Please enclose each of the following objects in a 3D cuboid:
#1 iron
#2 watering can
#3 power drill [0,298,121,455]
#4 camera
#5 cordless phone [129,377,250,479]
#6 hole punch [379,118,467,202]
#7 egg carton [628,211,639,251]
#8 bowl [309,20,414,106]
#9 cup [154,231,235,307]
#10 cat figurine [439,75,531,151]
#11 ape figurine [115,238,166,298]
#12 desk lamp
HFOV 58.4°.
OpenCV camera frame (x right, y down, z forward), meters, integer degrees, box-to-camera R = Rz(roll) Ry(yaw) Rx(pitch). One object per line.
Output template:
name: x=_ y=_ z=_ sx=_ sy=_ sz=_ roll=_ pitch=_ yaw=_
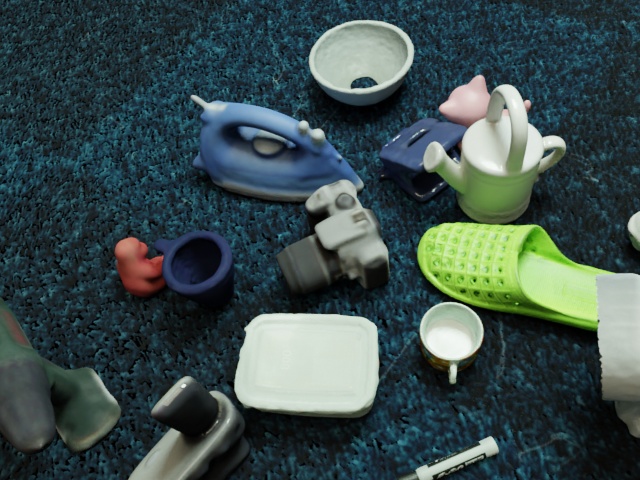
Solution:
iron: x=-0.065 y=-0.140 z=0.826 sx=0.257 sy=0.142 sz=0.119 roll=13 pitch=62 yaw=16
watering can: x=0.223 y=-0.108 z=0.730 sx=0.173 sy=0.194 sz=0.100 roll=-28 pitch=59 yaw=-8
power drill: x=-0.312 y=0.165 z=0.639 sx=0.076 sy=0.209 sz=0.229 roll=-42 pitch=62 yaw=-16
camera: x=0.007 y=0.003 z=0.752 sx=0.137 sy=0.101 sz=0.143 roll=-24 pitch=58 yaw=-6
cordless phone: x=-0.157 y=0.212 z=0.600 sx=0.094 sy=0.185 sz=0.148 roll=31 pitch=68 yaw=25
hole punch: x=0.143 y=-0.126 z=0.814 sx=0.109 sy=0.091 sz=0.101 roll=-39 pitch=61 yaw=-15
egg carton: x=0.467 y=-0.018 z=0.710 sx=0.150 sy=0.069 sz=0.107 roll=-31 pitch=59 yaw=-10
bowl: x=0.069 y=-0.273 z=0.926 sx=0.167 sy=0.075 sz=0.167 roll=-4 pitch=58 yaw=7
cup: x=-0.161 y=0.044 z=0.757 sx=0.117 sy=0.095 sz=0.092 roll=22 pitch=65 yaw=21
cat figurine: x=0.235 y=-0.181 z=0.818 sx=0.127 sy=0.118 sz=0.067 roll=5 pitch=60 yaw=12
ape figurine: x=-0.246 y=0.030 z=0.780 sx=0.077 sy=0.092 sz=0.076 roll=23 pitch=65 yaw=21
desk lamp: x=0.353 y=0.118 z=0.560 sx=0.203 sy=0.214 sz=0.118 roll=5 pitch=60 yaw=12
